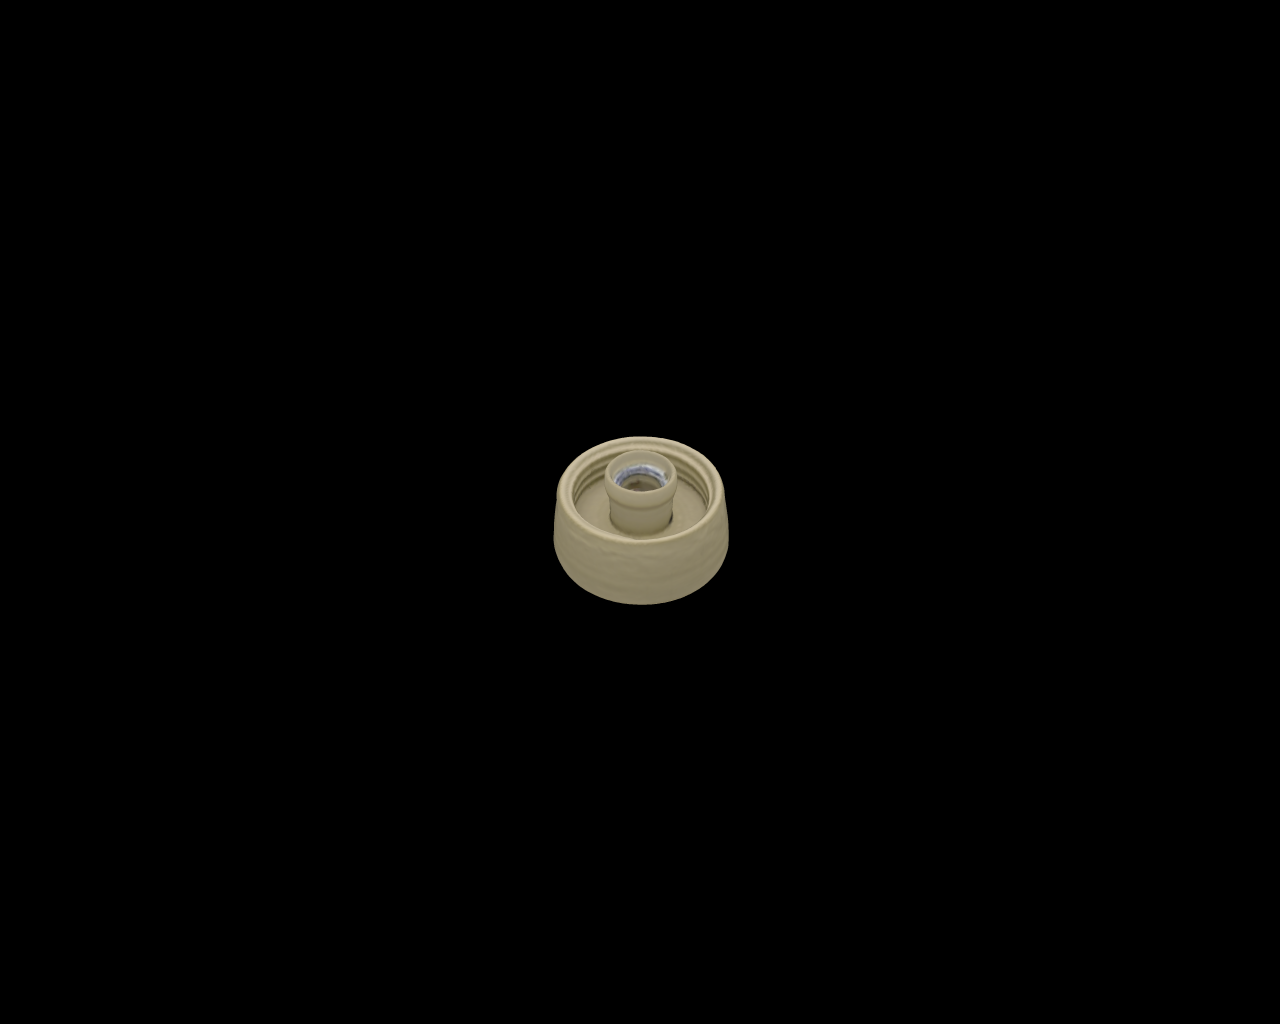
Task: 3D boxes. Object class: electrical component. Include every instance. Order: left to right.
[{"bbox_3d":[0.001,-0.003,0.650,0.108,0.060,0.108,0,43,0],"label":"electrical component"}]
